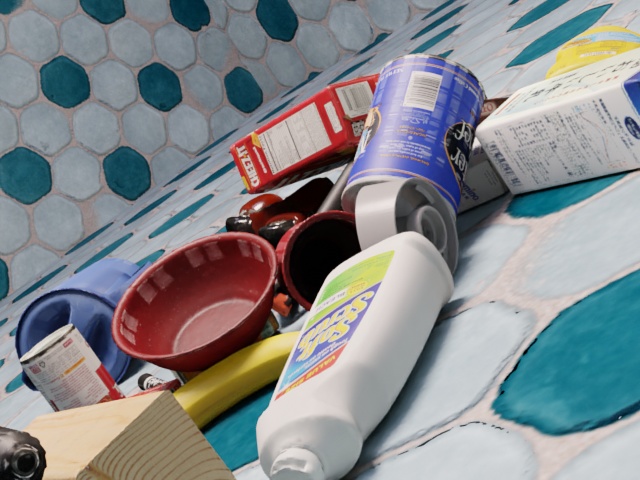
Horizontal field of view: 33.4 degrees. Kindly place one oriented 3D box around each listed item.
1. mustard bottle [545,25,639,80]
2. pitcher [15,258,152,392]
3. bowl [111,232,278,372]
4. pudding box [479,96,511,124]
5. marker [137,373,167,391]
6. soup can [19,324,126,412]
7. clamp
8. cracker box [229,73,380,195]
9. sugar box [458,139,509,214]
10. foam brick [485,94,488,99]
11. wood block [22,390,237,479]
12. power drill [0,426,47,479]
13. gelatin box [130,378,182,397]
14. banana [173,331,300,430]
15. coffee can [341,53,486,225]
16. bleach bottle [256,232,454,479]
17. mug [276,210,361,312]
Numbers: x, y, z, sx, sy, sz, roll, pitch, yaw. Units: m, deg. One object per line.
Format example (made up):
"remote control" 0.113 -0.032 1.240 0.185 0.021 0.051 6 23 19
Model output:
"mustard bottle" 0.283 -0.175 1.064 0.096 0.058 0.191 -3 22 20
"pitcher" -0.268 0.091 1.315 0.149 0.145 0.243 2 11 1
"bowl" -0.101 0.065 0.948 0.162 0.055 0.162 -18 34 12
"pudding box" 0.172 -0.124 1.123 0.113 0.039 0.090 -7 -3 -31
"marker" -0.159 0.146 1.054 0.020 0.020 0.121 -37 12 -19
"soup can" -0.253 0.146 1.098 0.068 0.102 0.068 -32 11 7
"clamp" -0.007 0.001 1.095 0.165 0.036 0.209 -58 1 31
"cracker box" 0.023 -0.125 1.219 0.163 0.072 0.214 -20 -2 -36
"sugar box" 0.114 -0.050 1.061 0.177 0.048 0.093 -22 19 34
"foam brick" 0.164 -0.127 1.228 0.078 0.051 0.053 -34 12 -2
"wood block" -0.162 0.177 0.758 0.207 0.091 0.090 -18 20 50
"power drill" -0.240 0.211 0.685 0.185 0.057 0.187 -18 53 55
"gelatin box" -0.170 0.166 0.972 0.089 0.030 0.073 -24 15 38
"banana" -0.081 0.130 0.881 0.197 0.037 0.070 -36 29 -7
"coffee can" 0.086 -0.081 0.963 0.103 0.102 0.140 -19 46 49
"bleach bottle" 0.022 0.086 0.716 0.103 0.068 0.250 -28 15 25
"mug" 0.016 0.020 0.961 0.117 0.093 0.081 -8 1 -12
